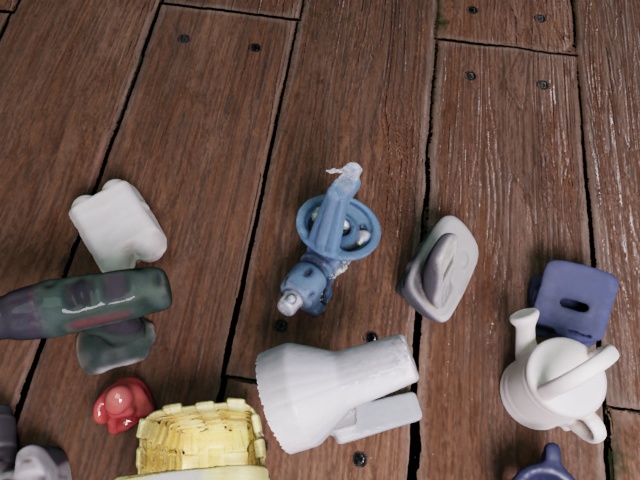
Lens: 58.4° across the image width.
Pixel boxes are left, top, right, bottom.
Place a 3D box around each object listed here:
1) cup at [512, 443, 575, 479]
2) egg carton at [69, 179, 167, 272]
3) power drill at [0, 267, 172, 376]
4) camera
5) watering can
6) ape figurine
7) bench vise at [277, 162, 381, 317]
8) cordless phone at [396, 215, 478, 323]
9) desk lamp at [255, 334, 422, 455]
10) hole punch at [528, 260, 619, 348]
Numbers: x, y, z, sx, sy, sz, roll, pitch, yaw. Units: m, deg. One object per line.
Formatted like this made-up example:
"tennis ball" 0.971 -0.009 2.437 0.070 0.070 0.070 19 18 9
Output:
"cup" 0.267 0.313 0.707 0.091 0.095 0.118 15 65 5
"egg carton" -0.299 -0.018 0.855 0.107 0.069 0.150 -33 70 -16
"power drill" -0.294 0.105 0.720 0.230 0.208 0.075 -17 66 -10
"camera" -0.395 0.270 0.698 0.143 0.101 0.136 -13 66 -8
"watering can" 0.298 0.170 0.721 0.172 0.194 0.101 38 69 15
"ape figurine" -0.253 0.210 0.737 0.077 0.092 0.076 15 65 5
"bench vise" 0.019 0.005 0.773 0.121 0.220 0.207 12 65 4
"cordless phone" 0.177 0.021 0.791 0.094 0.185 0.148 25 66 10
"desk lamp" 0.031 0.179 0.695 0.203 0.213 0.118 -14 66 -8
"hole punch" 0.359 0.092 0.817 0.108 0.091 0.101 15 65 5
